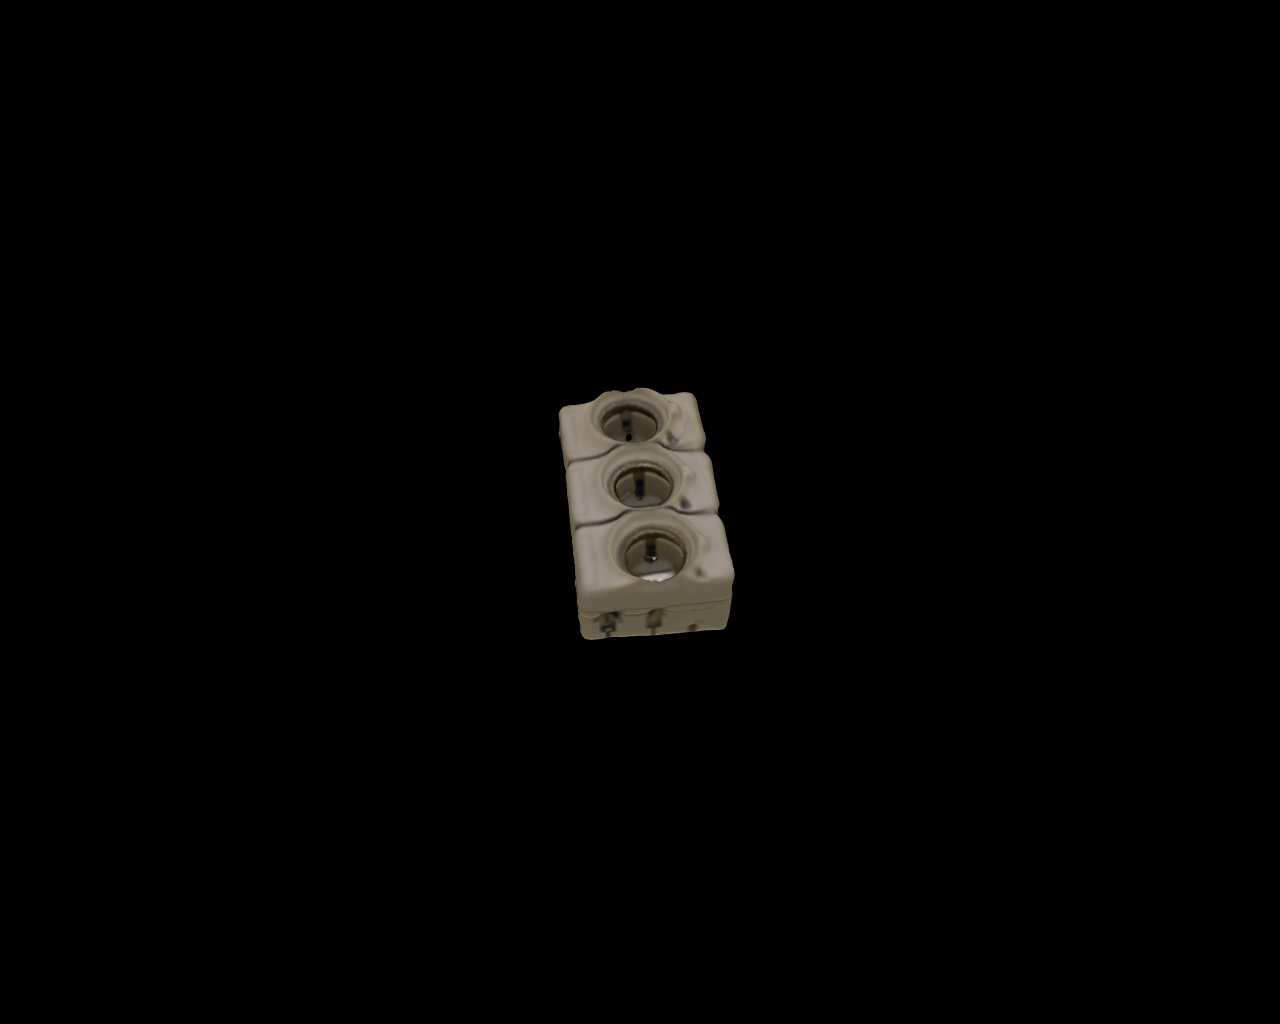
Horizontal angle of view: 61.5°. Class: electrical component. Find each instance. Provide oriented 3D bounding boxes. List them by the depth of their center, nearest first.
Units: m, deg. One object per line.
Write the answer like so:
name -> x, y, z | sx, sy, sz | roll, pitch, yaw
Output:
electrical component -> 0.001, -0.003, 0.650 | 0.089, 0.150, 0.061 | -5, -39, -4
